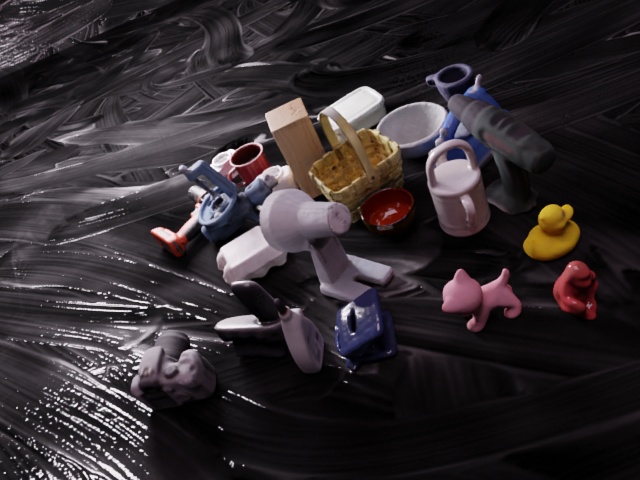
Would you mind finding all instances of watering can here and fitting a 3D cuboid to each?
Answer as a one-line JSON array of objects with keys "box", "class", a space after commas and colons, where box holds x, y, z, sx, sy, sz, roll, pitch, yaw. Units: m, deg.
[{"box": [0.249, -0.110, 1.076, 0.101, 0.195, 0.172, -37, 42, -11], "class": "watering can"}]

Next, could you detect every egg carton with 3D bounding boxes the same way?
[{"box": [-0.146, 0.036, 1.232, 0.150, 0.070, 0.107, -33, 41, -6], "class": "egg carton"}]

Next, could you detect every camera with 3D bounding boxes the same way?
[{"box": [-0.276, 0.231, 1.078, 0.143, 0.101, 0.136, -15, 43, 14], "class": "camera"}]

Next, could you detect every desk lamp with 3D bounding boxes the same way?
[{"box": [0.010, 0.004, 1.072, 0.202, 0.214, 0.118, 14, 56, 37], "class": "desk lamp"}]

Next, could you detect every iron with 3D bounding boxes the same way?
[{"box": [0.297, -0.224, 1.208, 0.118, 0.142, 0.259, 17, 57, 39], "class": "iron"}]

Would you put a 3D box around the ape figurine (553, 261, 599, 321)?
[{"box": [0.401, 0.070, 0.892, 0.078, 0.092, 0.076, -39, 42, -13], "class": "ape figurine"}]

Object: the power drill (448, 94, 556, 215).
[{"box": [0.336, -0.155, 1.066, 0.076, 0.209, 0.228, -38, 42, -11], "class": "power drill"}]

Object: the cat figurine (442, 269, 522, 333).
[{"box": [0.255, 0.088, 0.930, 0.128, 0.118, 0.067, -25, 41, 3], "class": "cat figurine"}]

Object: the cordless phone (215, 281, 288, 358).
[{"box": [-0.133, 0.130, 1.042, 0.147, 0.185, 0.094, -8, 45, 21], "class": "cordless phone"}]

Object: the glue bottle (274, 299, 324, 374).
[{"box": [-0.039, 0.154, 0.976, 0.037, 0.174, 0.078, -10, 44, 19], "class": "glue bottle"}]

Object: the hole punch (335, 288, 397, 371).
[{"box": [0.071, 0.152, 0.983, 0.101, 0.091, 0.108, -17, 42, 11], "class": "hole punch"}]

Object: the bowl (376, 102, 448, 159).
[{"box": [0.217, -0.239, 1.316, 0.167, 0.075, 0.167, -15, 43, 14], "class": "bowl"}]

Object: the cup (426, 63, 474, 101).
[{"box": [0.315, -0.357, 1.369, 0.117, 0.095, 0.092, 7, 51, 33], "class": "cup"}]

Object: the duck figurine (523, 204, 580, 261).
[{"box": [0.397, -0.020, 0.990, 0.104, 0.086, 0.077, -32, 41, -5], "class": "duck figurine"}]

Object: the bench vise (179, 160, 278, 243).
[{"box": [-0.211, -0.116, 1.306, 0.207, 0.220, 0.121, -37, 42, -11], "class": "bench vise"}]
